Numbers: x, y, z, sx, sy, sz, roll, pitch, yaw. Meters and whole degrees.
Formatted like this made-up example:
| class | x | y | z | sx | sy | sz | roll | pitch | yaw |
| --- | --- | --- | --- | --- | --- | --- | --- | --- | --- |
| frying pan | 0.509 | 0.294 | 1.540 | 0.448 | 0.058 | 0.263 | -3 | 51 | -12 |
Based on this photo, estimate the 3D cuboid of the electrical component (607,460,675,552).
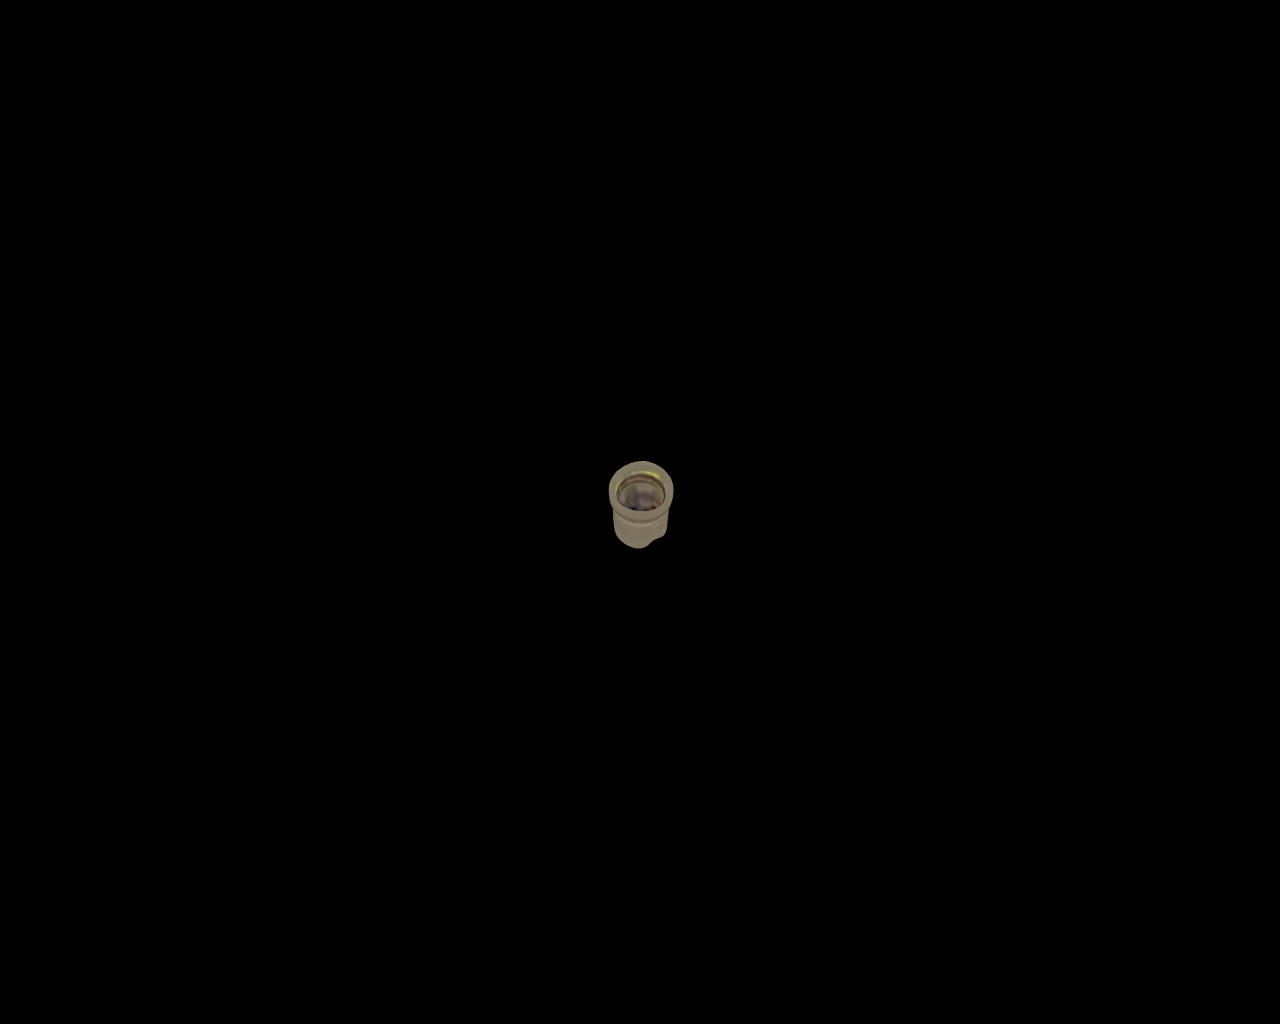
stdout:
| class | x | y | z | sx | sy | sz | roll | pitch | yaw |
| --- | --- | --- | --- | --- | --- | --- | --- | --- | --- |
| electrical component | 0.001 | -0.003 | 0.650 | 0.040 | 0.040 | 0.046 | 0 | -35 | 0 |
